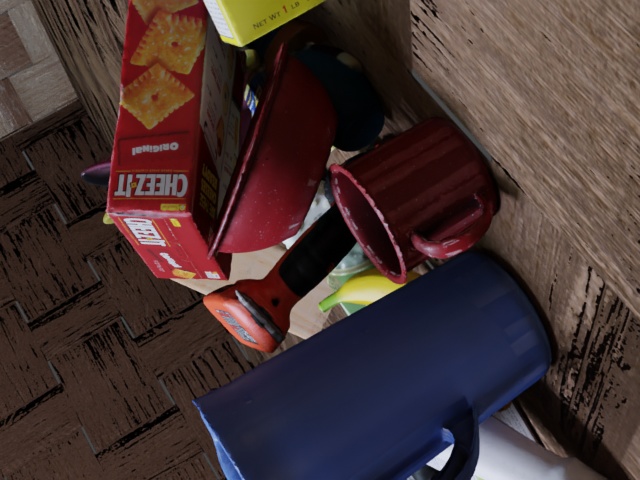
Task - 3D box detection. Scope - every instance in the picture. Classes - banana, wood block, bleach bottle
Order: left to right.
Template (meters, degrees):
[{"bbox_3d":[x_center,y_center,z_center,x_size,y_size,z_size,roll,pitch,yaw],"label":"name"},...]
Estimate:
[{"bbox_3d":[-0.087,0.036,1.271,0.206,0.090,0.091,26,179,-17],"label":"wood block"},{"bbox_3d":[0.090,0.070,0.897,0.198,0.069,0.037,28,-173,35],"label":"banana"},{"bbox_3d":[0.136,0.171,0.836,0.251,0.068,0.102,25,168,31],"label":"bleach bottle"}]

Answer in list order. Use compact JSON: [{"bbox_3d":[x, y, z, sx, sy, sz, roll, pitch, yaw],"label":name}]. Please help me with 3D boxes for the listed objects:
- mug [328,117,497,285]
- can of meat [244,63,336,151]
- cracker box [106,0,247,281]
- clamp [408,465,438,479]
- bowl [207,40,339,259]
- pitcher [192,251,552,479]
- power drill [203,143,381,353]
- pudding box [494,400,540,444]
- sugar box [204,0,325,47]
[{"bbox_3d":[0.069,-0.025,0.705,0.117,0.081,0.093,43,160,56],"label":"mug"},{"bbox_3d":[-0.025,-0.113,0.953,0.084,0.057,0.102,61,168,4],"label":"can of meat"},{"bbox_3d":[-0.109,-0.092,0.843,0.164,0.072,0.213,74,-162,-70],"label":"cracker box"},{"bbox_3d":[0.098,0.222,1.036,0.171,0.039,0.120,55,171,-18],"label":"clamp"},{"bbox_3d":[-0.028,-0.054,0.749,0.055,0.162,0.162,20,171,-7],"label":"bowl"},{"bbox_3d":[0.046,0.117,0.758,0.149,0.242,0.145,58,169,3],"label":"pitcher"},{"bbox_3d":[-0.005,0.001,0.836,0.057,0.187,0.185,46,169,-9],"label":"power drill"},{"bbox_3d":[0.161,0.178,0.948,0.113,0.039,0.090,57,168,-2],"label":"pudding box"},{"bbox_3d":[-0.057,-0.227,0.697,0.048,0.093,0.176,36,155,60],"label":"sugar box"}]
